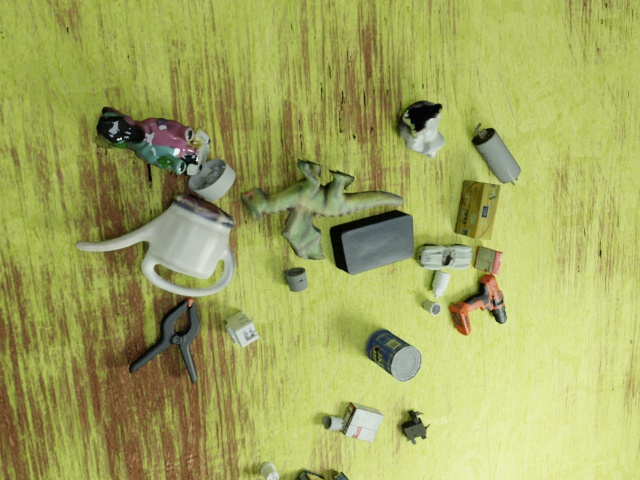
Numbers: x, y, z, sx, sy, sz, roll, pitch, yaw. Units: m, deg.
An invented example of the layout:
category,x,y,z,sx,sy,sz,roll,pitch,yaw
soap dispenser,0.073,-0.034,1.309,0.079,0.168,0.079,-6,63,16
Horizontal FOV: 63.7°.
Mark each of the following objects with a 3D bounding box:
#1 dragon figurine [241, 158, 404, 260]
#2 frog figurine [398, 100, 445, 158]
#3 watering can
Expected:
category,x,y,z,sx,sy,sz,roll,pitch,yaw
dragon figurine,0.004,-0.066,1.305,0.409,0.123,0.242,20,94,-15
frog figurine,0.289,-0.307,1.438,0.138,0.123,0.157,-67,154,-10
watering can,-0.336,-0.003,1.159,0.345,0.104,0.225,26,86,-28
